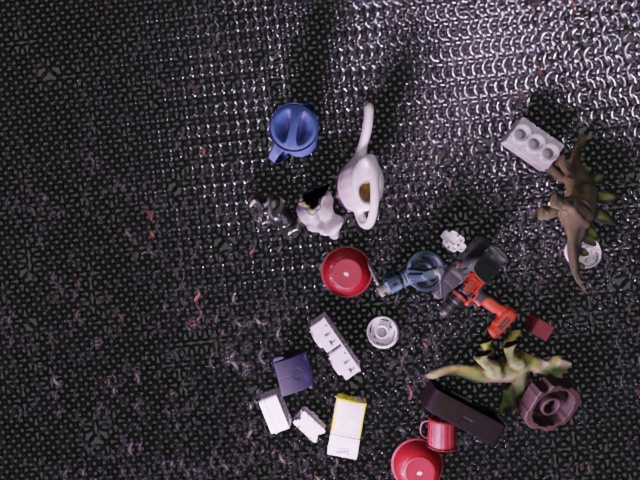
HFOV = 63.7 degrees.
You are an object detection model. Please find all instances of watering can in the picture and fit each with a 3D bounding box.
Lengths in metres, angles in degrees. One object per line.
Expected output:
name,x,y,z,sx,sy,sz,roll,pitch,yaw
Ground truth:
watering can,0.120,-0.205,1.491,0.104,0.348,0.224,-1,-1,-17

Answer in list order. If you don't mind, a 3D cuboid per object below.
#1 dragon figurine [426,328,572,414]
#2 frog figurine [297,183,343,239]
dragon figurine,0.542,0.415,1.535,0.410,0.241,0.123,-23,8,3
frog figurine,0.005,-0.078,1.553,0.122,0.141,0.156,-5,-40,23
